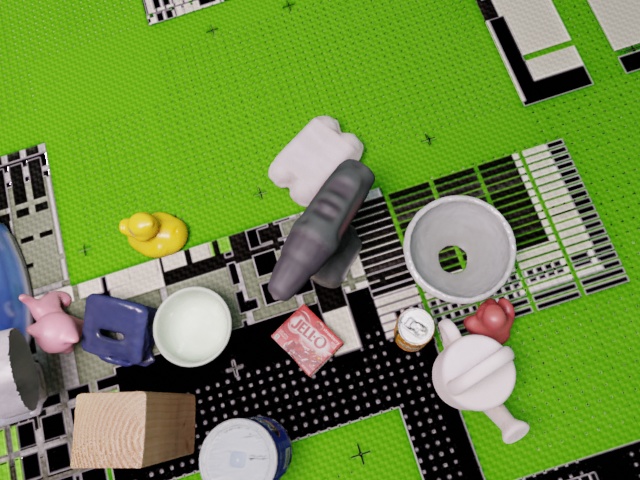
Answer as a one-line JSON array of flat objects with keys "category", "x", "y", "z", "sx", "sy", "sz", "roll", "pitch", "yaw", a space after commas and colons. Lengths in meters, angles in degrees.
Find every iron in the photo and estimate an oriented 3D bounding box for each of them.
[{"category": "iron", "x": -0.549, "y": 0.061, "z": 0.904, "sx": 0.118, "sy": 0.141, "sz": 0.258, "roll": -32, "pitch": 74, "yaw": -4}]

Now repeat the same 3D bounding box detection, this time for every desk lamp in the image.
[{"category": "desk lamp", "x": -0.480, "y": 0.214, "z": 0.818, "sx": 0.203, "sy": 0.213, "sz": 0.118, "roll": -19, "pitch": 73, "yaw": 0}]

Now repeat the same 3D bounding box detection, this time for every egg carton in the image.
[{"category": "egg carton", "x": -0.006, "y": -0.130, "z": 0.946, "sx": 0.107, "sy": 0.069, "sz": 0.150, "roll": 40, "pitch": 81, "yaw": 14}]

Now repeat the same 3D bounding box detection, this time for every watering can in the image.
[{"category": "watering can", "x": 0.217, "y": 0.185, "z": 0.773, "sx": 0.172, "sy": 0.194, "sz": 0.101, "roll": 37, "pitch": 81, "yaw": 14}]

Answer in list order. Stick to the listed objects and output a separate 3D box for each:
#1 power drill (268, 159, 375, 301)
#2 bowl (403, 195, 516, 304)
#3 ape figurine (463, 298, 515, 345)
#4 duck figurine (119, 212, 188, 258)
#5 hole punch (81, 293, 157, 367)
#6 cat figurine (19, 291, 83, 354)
[{"category": "power drill", "x": 0.008, "y": 0.003, "z": 0.835, "sx": 0.075, "sy": 0.208, "sz": 0.230, "roll": 26, "pitch": 78, "yaw": 12}, {"category": "bowl", "x": 0.210, "y": 0.020, "z": 0.882, "sx": 0.167, "sy": 0.075, "sz": 0.167, "roll": -1, "pitch": 74, "yaw": 5}, {"category": "ape figurine", "x": 0.253, "y": 0.118, "z": 0.842, "sx": 0.077, "sy": 0.092, "sz": 0.076, "roll": -8, "pitch": 74, "yaw": 3}, {"category": "duck figurine", "x": -0.273, "y": -0.017, "z": 0.930, "sx": 0.104, "sy": 0.086, "sz": 0.077, "roll": 2, "pitch": 75, "yaw": 6}, {"category": "hole punch", "x": -0.310, "y": 0.141, "z": 0.886, "sx": 0.108, "sy": 0.091, "sz": 0.101, "roll": 12, "pitch": 76, "yaw": 9}, {"category": "cat figurine", "x": -0.416, "y": 0.129, "z": 0.885, "sx": 0.067, "sy": 0.118, "sz": 0.127, "roll": -44, "pitch": 75, "yaw": -7}]
